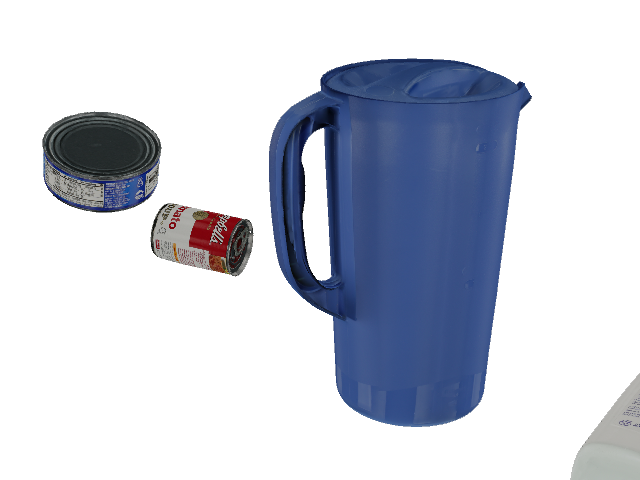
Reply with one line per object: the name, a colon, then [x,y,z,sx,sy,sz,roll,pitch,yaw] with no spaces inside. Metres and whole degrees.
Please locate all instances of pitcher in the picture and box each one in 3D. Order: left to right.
pitcher: [0.056,0.002,0.733,0.149,0.243,0.144,7,22,17]

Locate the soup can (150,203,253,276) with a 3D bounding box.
soup can: [-0.138,-0.002,1.248,0.102,0.068,0.068,13,4,18]

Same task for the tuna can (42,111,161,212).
tuna can: [-0.162,-0.058,0.791,0.086,0.034,0.086,7,38,-6]

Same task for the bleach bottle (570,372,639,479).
bleach bottle: [0.242,0.101,0.640,0.103,0.068,0.250,18,29,31]
